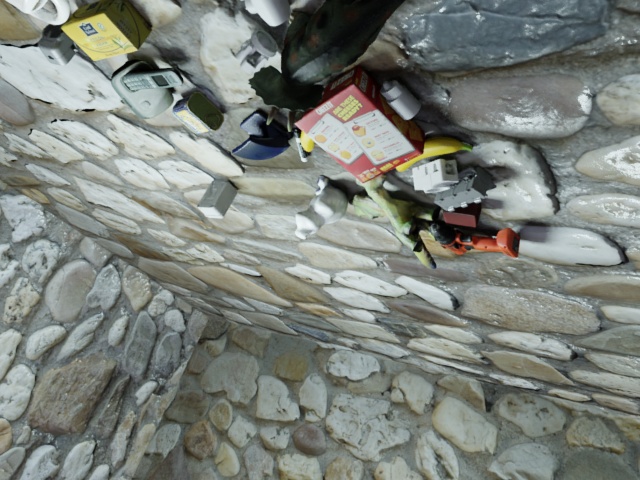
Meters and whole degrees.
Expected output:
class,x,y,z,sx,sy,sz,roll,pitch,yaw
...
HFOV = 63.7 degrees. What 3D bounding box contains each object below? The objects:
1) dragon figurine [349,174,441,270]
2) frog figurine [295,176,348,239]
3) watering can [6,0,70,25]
class,x,y,z,sx,sy,sz,roll,pitch,yaw
dragon figurine,0.188,-0.057,1.354,0.245,0.123,0.402,30,161,29
frog figurine,0.004,-0.069,1.372,0.122,0.162,0.135,27,156,-11
watering can,-0.572,-0.516,0.966,0.222,0.105,0.348,36,166,-26
